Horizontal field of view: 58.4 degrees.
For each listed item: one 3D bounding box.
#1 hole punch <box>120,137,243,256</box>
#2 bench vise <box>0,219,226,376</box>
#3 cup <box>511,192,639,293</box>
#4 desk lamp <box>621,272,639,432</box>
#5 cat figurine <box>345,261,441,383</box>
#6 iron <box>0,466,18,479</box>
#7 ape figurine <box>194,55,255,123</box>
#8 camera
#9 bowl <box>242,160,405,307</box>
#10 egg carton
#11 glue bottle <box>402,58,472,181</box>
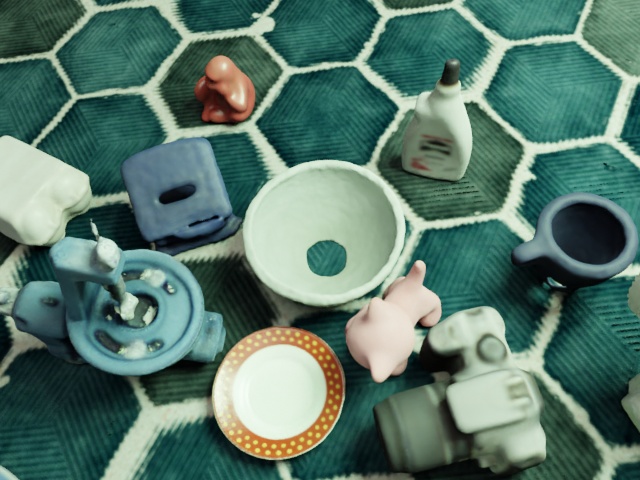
[{"bbox_3d":[-0.153,-0.048,0.639,0.108,0.091,0.101,-20,62,-6],"label":"hole punch"},{"bbox_3d":[-0.205,0.064,0.509,0.207,0.220,0.121,-12,61,-2],"label":"bench vise"},{"bbox_3d":[0.240,0.017,0.570,0.118,0.095,0.091,-16,62,-4],"label":"cup"},{"bbox_3d":[0.332,0.102,0.451,0.118,0.214,0.203,-22,62,-7],"label":"desk lamp"},{"bbox_3d":[0.067,0.076,0.540,0.067,0.118,0.128,28,68,18],"label":"cat figurine"},{"bbox_3d":[-0.396,0.215,0.488,0.258,0.141,0.118,0,62,4],"label":"iron"},{"bbox_3d":[-0.119,-0.190,0.711,0.076,0.092,0.077,-36,65,-14],"label":"ape figurine"},{"bbox_3d":[0.115,0.142,0.510,0.137,0.101,0.143,-14,62,-3],"label":"camera"},{"bbox_3d":[0.006,0.002,0.608,0.167,0.075,0.167,-2,62,4],"label":"bowl"},{"bbox_3d":[-0.348,-0.057,0.671,0.150,0.069,0.107,24,66,16],"label":"egg carton"},{"bbox_3d":[0.130,-0.128,0.612,0.078,0.173,0.037,9,63,10],"label":"glue bottle"}]
